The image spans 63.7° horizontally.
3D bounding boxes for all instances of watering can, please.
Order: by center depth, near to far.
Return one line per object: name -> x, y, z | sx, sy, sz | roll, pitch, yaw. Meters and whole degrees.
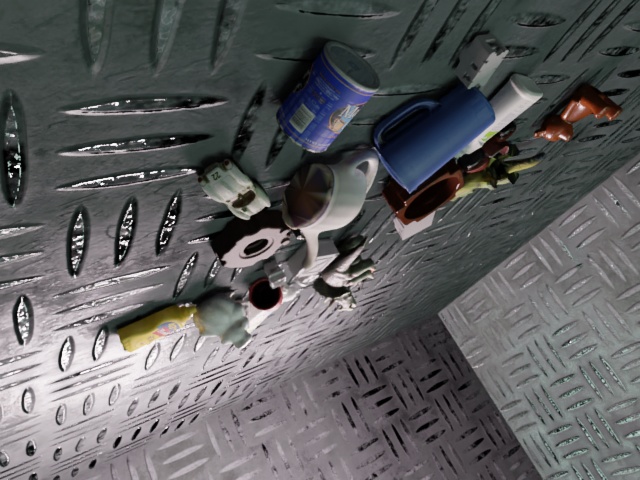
watering can -> 0.003, -0.057, 1.130 | 0.224, 0.105, 0.342 | 0, 129, -54

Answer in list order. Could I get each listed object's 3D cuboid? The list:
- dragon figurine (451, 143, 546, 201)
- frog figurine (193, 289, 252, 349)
dragon figurine -> 0.497, -0.189, 1.587 | 0.413, 0.123, 0.239 | -12, 170, -35
frog figurine -> -0.259, 0.221, 1.373 | 0.138, 0.162, 0.120 | -28, 157, -5
